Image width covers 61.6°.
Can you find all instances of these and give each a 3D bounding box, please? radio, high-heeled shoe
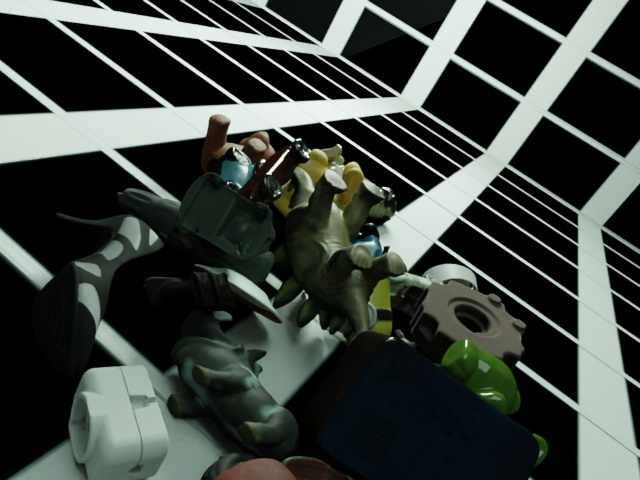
[{"bbox_3d":[0.106,0.201,0.554,0.229,0.131,0.073,36,-12,-13],"label":"radio"},{"bbox_3d":[-0.226,0.056,0.593,0.145,0.086,0.249,27,29,-42],"label":"high-heeled shoe"}]

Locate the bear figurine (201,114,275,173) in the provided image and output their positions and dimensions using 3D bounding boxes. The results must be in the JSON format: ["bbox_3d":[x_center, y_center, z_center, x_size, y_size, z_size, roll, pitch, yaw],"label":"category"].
[{"bbox_3d":[-0.135,-0.169,1.017,0.120,0.132,0.196,38,33,9],"label":"bear figurine"}]

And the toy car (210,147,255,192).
[{"bbox_3d":[-0.132,-0.068,0.863,0.103,0.109,0.162,27,30,-25],"label":"toy car"}]

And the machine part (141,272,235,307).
[{"bbox_3d":[-0.151,0.059,0.619,0.084,0.039,0.139,14,-14,-37],"label":"machine part"}]

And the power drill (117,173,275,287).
[{"bbox_3d":[-0.153,-0.016,0.686,0.232,0.207,0.086,32,66,-13],"label":"power drill"}]

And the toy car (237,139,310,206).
[{"bbox_3d":[-0.075,-0.086,0.784,0.053,0.089,0.202,59,27,-20],"label":"toy car"}]

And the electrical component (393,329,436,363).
[{"bbox_3d":[0.164,0.173,0.813,0.078,0.045,0.102,17,29,-29],"label":"electrical component"}]

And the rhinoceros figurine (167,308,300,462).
[{"bbox_3d":[-0.092,0.148,0.558,0.112,0.073,0.190,-7,44,-49],"label":"rhinoceros figurine"}]

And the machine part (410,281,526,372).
[{"bbox_3d":[0.224,0.133,0.816,0.179,0.056,0.179,14,32,-9],"label":"machine part"}]

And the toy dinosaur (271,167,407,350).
[{"bbox_3d":[-0.002,-0.002,0.767,0.105,0.198,0.472,24,33,-26],"label":"toy dinosaur"}]

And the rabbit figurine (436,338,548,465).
[{"bbox_3d":[0.195,0.243,0.685,0.159,0.121,0.170,35,43,-8],"label":"rabbit figurine"}]

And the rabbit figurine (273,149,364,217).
[{"bbox_3d":[0.016,-0.083,1.024,0.173,0.162,0.122,44,11,-14],"label":"rabbit figurine"}]

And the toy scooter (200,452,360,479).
[{"bbox_3d":[-0.009,0.238,0.453,0.184,0.075,0.135,16,6,-36],"label":"toy scooter"}]

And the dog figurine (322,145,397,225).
[{"bbox_3d":[0.067,-0.115,1.187,0.190,0.121,0.172,22,27,-50],"label":"dog figurine"}]

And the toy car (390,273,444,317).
[{"bbox_3d":[0.137,0.086,0.904,0.201,0.073,0.056,17,29,-26],"label":"toy car"}]

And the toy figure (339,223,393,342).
[{"bbox_3d":[0.070,0.068,0.793,0.089,0.082,0.180,21,55,-25],"label":"toy figure"}]
